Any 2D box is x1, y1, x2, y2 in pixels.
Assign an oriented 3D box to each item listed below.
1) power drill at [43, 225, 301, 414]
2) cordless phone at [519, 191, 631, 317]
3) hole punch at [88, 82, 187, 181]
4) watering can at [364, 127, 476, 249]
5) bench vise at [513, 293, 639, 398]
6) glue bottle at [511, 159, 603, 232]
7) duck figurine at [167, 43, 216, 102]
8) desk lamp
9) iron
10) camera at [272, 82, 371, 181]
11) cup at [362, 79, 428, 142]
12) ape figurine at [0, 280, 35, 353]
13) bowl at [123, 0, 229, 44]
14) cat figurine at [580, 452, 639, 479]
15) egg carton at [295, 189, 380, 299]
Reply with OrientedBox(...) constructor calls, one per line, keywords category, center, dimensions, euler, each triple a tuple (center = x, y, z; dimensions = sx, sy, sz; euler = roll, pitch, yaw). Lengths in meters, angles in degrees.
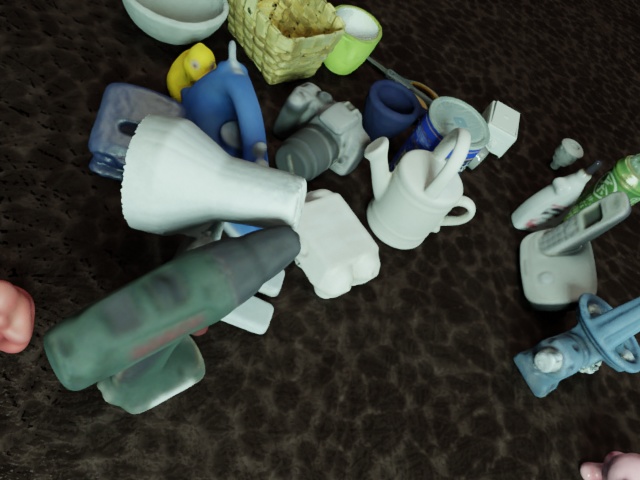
OrientedBox(category="power drill", center=(-0.138, 0.080, 0.541), dimensions=(0.230, 0.208, 0.075), euler=(-25, 70, -37))
OrientedBox(category="cordless phone", center=(0.388, 0.018, 0.856), dimensions=(0.094, 0.185, 0.147), euler=(19, 51, -13))
OrientedBox(category="hole punch", center=(-0.229, -0.130, 0.726), dimensions=(0.109, 0.091, 0.101), euler=(15, 52, -16))
OrientedBox(category="watering can", center=(0.142, -0.081, 0.802), dimensions=(0.173, 0.194, 0.101), euler=(10, 53, -19))
OrientedBox(category="bench vise", center=(0.379, 0.131, 0.748), dimensions=(0.208, 0.219, 0.121), euler=(-32, 74, -38))
OrientedBox(category="glue bottle", center=(0.392, -0.073, 0.932), dimensions=(0.078, 0.173, 0.037), euler=(5, 55, -22))
OrientedBox(category="duck figurine", center=(-0.180, -0.248, 0.838), dimensions=(0.078, 0.086, 0.104), euler=(-3, 59, -28))
OrientedBox(category="desk lamp", center=(-0.111, -0.018, 0.621), dimensions=(0.203, 0.213, 0.118), euler=(22, 50, -10))
OrientedBox(category="iron", center=(-0.105, -0.129, 0.752), dimensions=(0.119, 0.141, 0.258), euler=(-5, 60, -29))
OrientedBox(category="camera", center=(-0.011, -0.155, 0.843), dimensions=(0.143, 0.100, 0.137), euler=(42, 50, 7))
OrientedBox(category="cup", center=(0.117, -0.195, 0.938), dimensions=(0.118, 0.095, 0.091), euler=(16, 51, -15))
OrientedBox(category="ape figurine", center=(-0.308, 0.068, 0.545), dimensions=(0.078, 0.092, 0.076), euler=(40, 49, 5))
OrientedBox(category="bowl", center=(-0.233, -0.362, 0.901), dimensions=(0.168, 0.074, 0.167), euler=(13, 52, -17))
OrientedBox(category="cat figurine", center=(0.391, 0.295, 0.704), dimensions=(0.128, 0.117, 0.067), euler=(7, 54, -21))
OrientedBox(category="egg carton", center=(0.007, 0.003, 0.759), dimensions=(0.107, 0.069, 0.150), euler=(-23, 69, -36))
